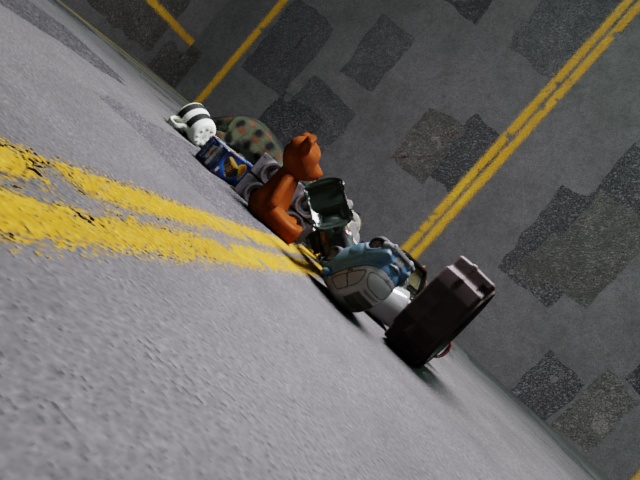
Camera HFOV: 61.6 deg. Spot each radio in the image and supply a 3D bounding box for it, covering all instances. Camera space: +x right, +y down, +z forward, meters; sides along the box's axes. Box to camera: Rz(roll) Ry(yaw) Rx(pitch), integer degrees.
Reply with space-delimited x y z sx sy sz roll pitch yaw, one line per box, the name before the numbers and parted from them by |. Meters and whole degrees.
radio | 0.192 0.110 1.299 0.073 0.131 0.229 4 -14 28

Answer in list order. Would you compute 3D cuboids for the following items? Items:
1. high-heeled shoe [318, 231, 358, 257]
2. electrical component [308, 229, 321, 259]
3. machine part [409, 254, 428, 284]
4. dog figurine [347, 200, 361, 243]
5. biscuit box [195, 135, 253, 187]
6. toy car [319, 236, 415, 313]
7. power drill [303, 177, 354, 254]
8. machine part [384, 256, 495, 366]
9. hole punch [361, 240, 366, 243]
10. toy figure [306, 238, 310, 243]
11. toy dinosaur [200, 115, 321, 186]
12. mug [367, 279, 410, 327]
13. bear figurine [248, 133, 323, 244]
high-heeled shoe | 0.068 0.027 1.241 0.145 0.086 0.248 -72 140 -64
electrical component | -0.003 -0.002 1.254 0.078 0.045 0.102 -19 -93 54
machine part | 0.227 0.121 1.495 0.056 0.179 0.180 -12 42 -37
dog figurine | 0.078 -0.015 1.536 0.121 0.172 0.190 0 -15 21
biscuit box | -0.193 -0.160 1.203 0.059 0.063 0.202 44 5 21
toy car | 0.070 0.067 0.878 0.109 0.162 0.103 47 45 -29
power drill | 0.022 -0.027 1.014 0.207 0.086 0.232 84 -7 -58
machine part | 0.222 0.132 0.971 0.087 0.201 0.201 47 5 20
hole punch | 0.135 0.083 1.408 0.142 0.116 0.092 41 12 -2
toy figure | 0.017 0.001 1.413 0.155 0.064 0.057 31 -4 17
toy dinosaur | -0.177 -0.250 1.428 0.404 0.192 0.131 42 1 -8
mug | 0.121 0.104 1.078 0.107 0.109 0.081 28 10 -3
bear figurine | -0.049 -0.110 1.071 0.132 0.196 0.120 41 1 -18
